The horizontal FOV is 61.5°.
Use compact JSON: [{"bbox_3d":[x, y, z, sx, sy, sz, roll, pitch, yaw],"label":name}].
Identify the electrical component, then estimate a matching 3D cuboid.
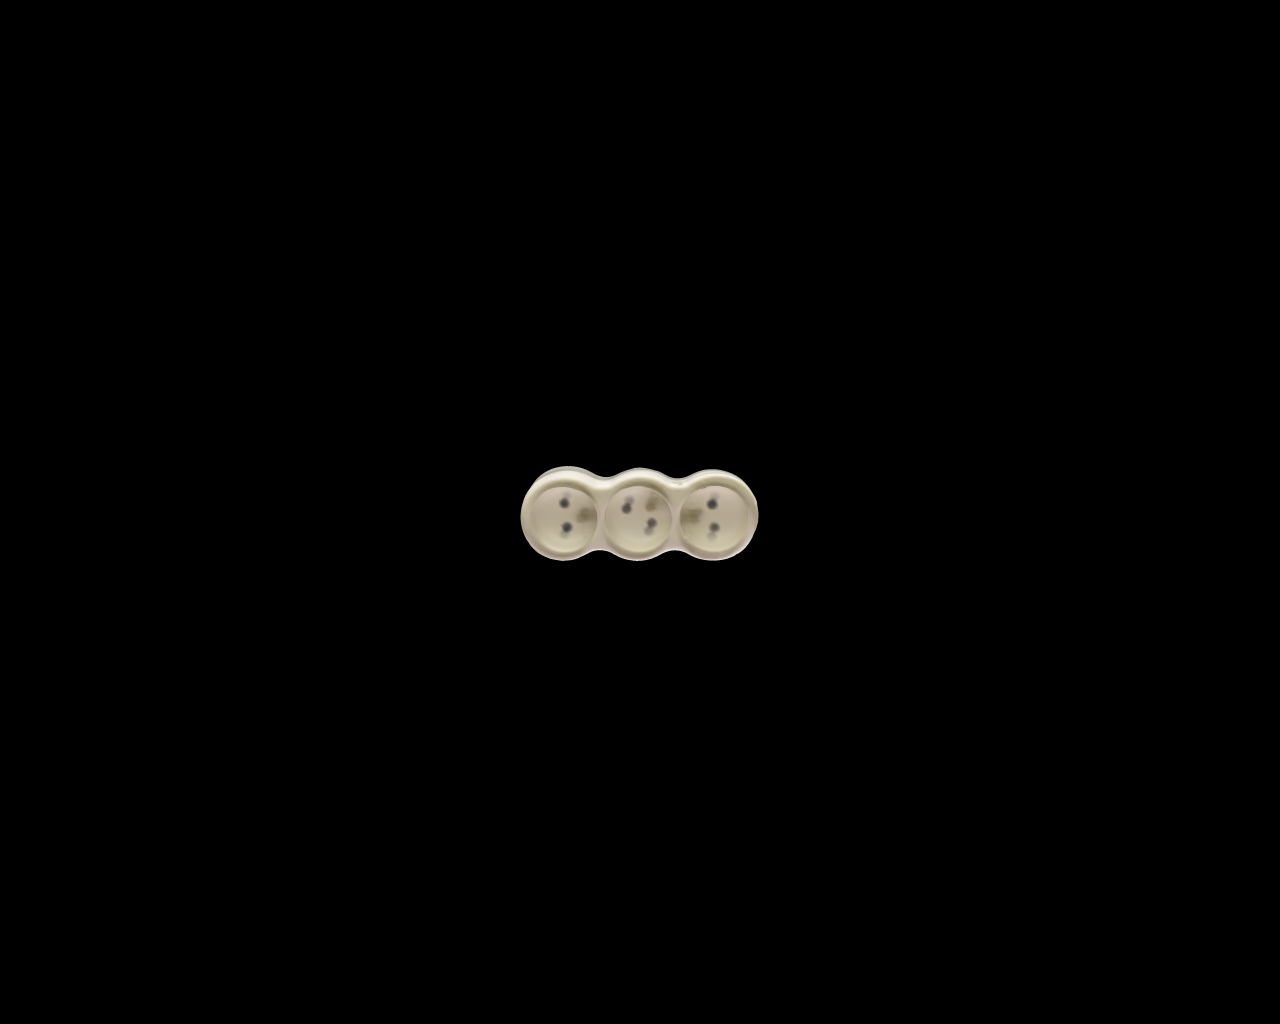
[{"bbox_3d":[0.001,-0.003,0.650,0.138,0.052,0.074,0,12,2],"label":"electrical component"}]
